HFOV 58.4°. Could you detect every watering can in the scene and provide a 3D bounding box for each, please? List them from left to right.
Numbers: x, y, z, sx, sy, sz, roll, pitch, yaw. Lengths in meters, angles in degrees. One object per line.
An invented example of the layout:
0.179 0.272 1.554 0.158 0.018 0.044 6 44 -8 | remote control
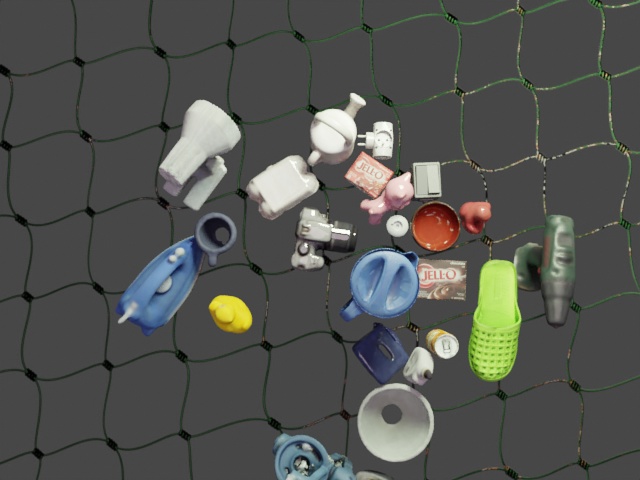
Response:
0.031 -0.238 1.237 0.101 0.194 0.173 15 87 1 | watering can

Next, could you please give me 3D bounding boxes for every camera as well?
0.012 0.005 1.271 0.137 0.101 0.143 9 87 0 | camera

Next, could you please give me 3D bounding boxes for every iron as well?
-0.342 0.084 1.243 0.118 0.141 0.258 37 87 2 | iron

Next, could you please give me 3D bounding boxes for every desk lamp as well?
-0.260 -0.176 1.221 0.118 0.213 0.203 34 87 2 | desk lamp

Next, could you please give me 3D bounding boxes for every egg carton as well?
-0.085 -0.120 1.292 0.150 0.069 0.107 -34 88 -2 | egg carton

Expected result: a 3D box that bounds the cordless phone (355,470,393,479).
0.119 0.579 1.200 0.094 0.185 0.148 1 87 0 | cordless phone

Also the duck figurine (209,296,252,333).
-0.202 0.167 1.268 0.104 0.086 0.077 35 87 2 | duck figurine

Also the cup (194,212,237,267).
-0.226 0.002 1.272 0.091 0.095 0.118 5 87 0 | cup

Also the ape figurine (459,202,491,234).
0.354 -0.055 1.281 0.078 0.092 0.076 -42 88 -2 | ape figurine

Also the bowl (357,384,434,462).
0.163 0.396 1.265 0.167 0.074 0.167 0 87 0 | bowl

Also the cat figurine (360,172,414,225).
0.155 -0.091 1.269 0.128 0.117 0.067 -35 87 -2 | cat figurine

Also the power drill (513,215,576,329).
0.480 0.066 1.218 0.075 0.208 0.230 7 87 0 | power drill

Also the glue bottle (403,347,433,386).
0.217 0.277 1.222 0.037 0.173 0.078 30 87 2 | glue bottle

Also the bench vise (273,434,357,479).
-0.002 0.478 1.186 0.207 0.219 0.121 8 87 0 | bench vise

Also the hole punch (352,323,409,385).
0.134 0.248 1.264 0.101 0.091 0.108 -40 88 -2 | hole punch
